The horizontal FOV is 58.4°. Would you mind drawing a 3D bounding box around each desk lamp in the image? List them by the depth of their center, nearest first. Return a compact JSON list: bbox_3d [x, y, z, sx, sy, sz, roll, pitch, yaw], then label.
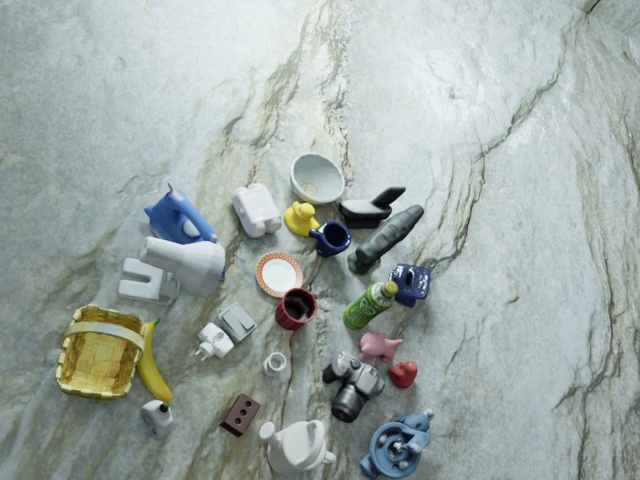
[{"bbox_3d":[-0.333,0.068,1.279,0.204,0.213,0.118,12,59,-19],"label":"desk lamp"}]

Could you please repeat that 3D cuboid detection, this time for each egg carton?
[{"bbox_3d":[-0.170,-0.079,1.522,0.107,0.069,0.150,-19,73,-31],"label":"egg carton"}]

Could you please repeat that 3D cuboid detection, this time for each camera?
[{"bbox_3d":[0.073,0.357,1.378,0.143,0.100,0.137,37,55,-2],"label":"camera"}]

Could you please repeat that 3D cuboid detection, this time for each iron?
[{"bbox_3d":[-0.302,-0.023,1.387,0.258,0.141,0.119,46,55,4],"label":"iron"}]

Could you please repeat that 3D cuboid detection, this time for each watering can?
[{"bbox_3d":[-0.045,0.441,1.221,0.173,0.193,0.101,5,61,-22],"label":"watering can"}]

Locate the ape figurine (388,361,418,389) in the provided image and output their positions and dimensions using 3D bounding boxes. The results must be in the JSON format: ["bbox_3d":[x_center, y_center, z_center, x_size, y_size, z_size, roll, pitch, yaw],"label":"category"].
[{"bbox_3d":[0.220,0.335,1.463,0.078,0.092,0.076,13,59,-18],"label":"ape figurine"}]

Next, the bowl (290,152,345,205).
[{"bbox_3d":[-0.018,-0.163,1.635,0.168,0.074,0.167,11,60,-19],"label":"bowl"}]

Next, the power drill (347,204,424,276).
[{"bbox_3d":[0.165,0.007,1.545,0.075,0.208,0.230,48,55,6],"label":"power drill"}]

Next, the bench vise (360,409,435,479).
[{"bbox_3d":[0.197,0.448,1.313,0.121,0.219,0.208,37,55,-2],"label":"bench vise"}]

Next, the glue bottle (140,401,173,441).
[{"bbox_3d":[-0.323,0.353,1.153,0.037,0.173,0.078,-28,77,-33],"label":"glue bottle"}]

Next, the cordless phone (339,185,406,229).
[{"bbox_3d":[0.149,-0.111,1.616,0.148,0.184,0.094,-6,66,-27],"label":"cordless phone"}]

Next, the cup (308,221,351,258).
[{"bbox_3d":[0.014,0.006,1.546,0.118,0.094,0.091,11,59,-19],"label":"cup"}]

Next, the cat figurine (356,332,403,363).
[{"bbox_3d":[0.148,0.266,1.452,0.128,0.117,0.067,3,62,-23],"label":"cat figurine"}]

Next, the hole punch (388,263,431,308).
[{"bbox_3d":[0.245,0.122,1.591,0.101,0.091,0.109,23,56,-12],"label":"hole punch"}]

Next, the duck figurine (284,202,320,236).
[{"bbox_3d":[-0.041,-0.064,1.563,0.104,0.086,0.078,36,55,-3],"label":"duck figurine"}]
